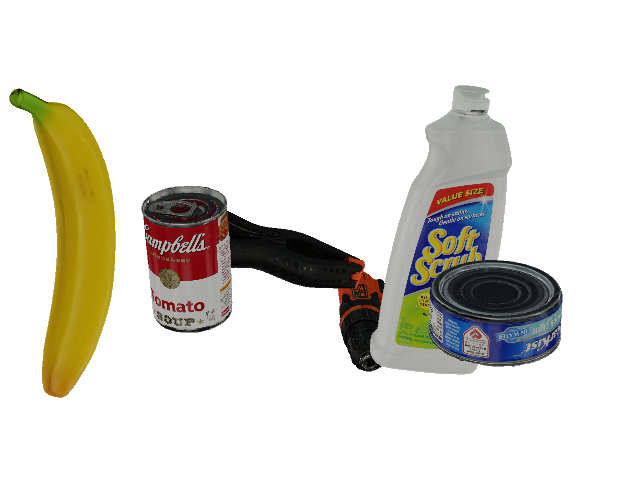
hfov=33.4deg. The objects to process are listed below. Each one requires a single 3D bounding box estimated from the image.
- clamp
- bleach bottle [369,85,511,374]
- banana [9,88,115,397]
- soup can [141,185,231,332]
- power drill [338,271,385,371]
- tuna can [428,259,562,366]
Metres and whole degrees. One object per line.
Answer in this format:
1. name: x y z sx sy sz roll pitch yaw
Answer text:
1. clamp: -0.057 0.011 1.058 0.210 0.036 0.164 18 20 -7
2. bleach bottle: 0.107 -0.010 0.934 0.102 0.251 0.068 6 19 0
3. banana: -0.158 -0.002 0.668 0.037 0.198 0.069 12 23 39
4. soup can: -0.108 0.015 0.870 0.068 0.102 0.068 0 29 0
5. power drill: 0.114 0.084 1.208 0.187 0.057 0.184 -3 27 -2
6. tuna can: 0.113 0.045 0.690 0.086 0.034 0.086 -2 25 1
